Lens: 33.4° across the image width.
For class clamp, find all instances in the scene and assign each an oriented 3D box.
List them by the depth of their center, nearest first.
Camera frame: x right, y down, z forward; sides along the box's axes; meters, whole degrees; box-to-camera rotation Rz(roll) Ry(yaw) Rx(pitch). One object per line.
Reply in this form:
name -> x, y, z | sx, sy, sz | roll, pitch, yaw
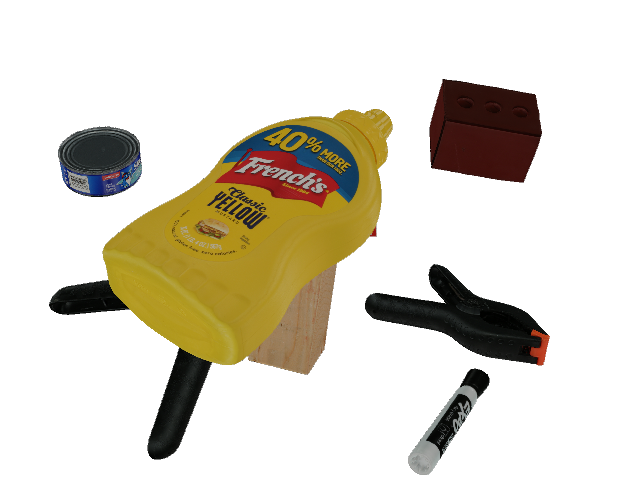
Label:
clamp -> -0.096, 0.038, 0.805 | 0.165, 0.210, 0.036 | 41, -9, 26
clamp -> 0.141, 0.068, 1.009 | 0.172, 0.039, 0.120 | 21, 34, 25

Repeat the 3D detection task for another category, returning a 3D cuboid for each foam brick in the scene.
foam brick -> 0.128, -0.085, 0.836 | 0.078, 0.051, 0.053 | 9, 44, -4

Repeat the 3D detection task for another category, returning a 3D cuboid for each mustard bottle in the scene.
mustard bottle -> -0.022, -0.018, 0.597 | 0.096, 0.058, 0.191 | 28, 52, 28

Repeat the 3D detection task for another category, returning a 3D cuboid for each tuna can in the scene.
tuna can -> -0.232, -0.083, 1.130 | 0.086, 0.034, 0.086 | 0, 39, 0

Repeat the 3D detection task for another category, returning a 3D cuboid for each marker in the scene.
marker -> 0.096, 0.129, 0.780 | 0.020, 0.020, 0.120 | 0, 24, 31

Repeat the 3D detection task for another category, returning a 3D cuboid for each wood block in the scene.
wood block -> -0.034, 0.063, 1.451 | 0.090, 0.206, 0.090 | 12, 21, 11

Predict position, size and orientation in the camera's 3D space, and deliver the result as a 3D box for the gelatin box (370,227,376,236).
gelatin box -> 0.023, -0.045, 1.182 | 0.073, 0.089, 0.030 | -4, 30, 6
